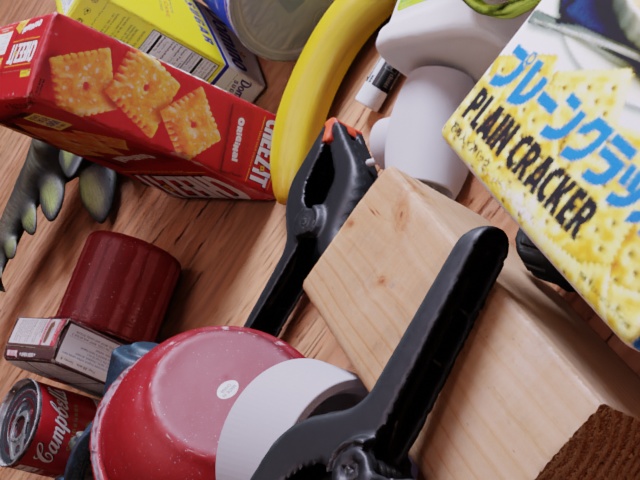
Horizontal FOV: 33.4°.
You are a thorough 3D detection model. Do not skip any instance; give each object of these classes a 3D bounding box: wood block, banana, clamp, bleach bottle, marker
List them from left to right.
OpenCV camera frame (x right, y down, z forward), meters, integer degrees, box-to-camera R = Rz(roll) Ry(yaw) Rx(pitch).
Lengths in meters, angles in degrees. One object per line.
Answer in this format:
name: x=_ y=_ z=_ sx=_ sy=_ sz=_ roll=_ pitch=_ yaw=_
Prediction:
clamp: x=-0.005 y=0.001 z=0.733 sx=0.120 sy=0.039 sz=0.171 roll=-19 pitch=52 yaw=38
banana: x=0.008 y=-0.122 z=0.788 sx=0.198 sy=0.037 sz=0.070 roll=-59 pitch=36 yaw=10
clamp: x=0.030 y=0.110 z=0.463 sx=0.210 sy=0.036 sz=0.165 roll=-43 pitch=40 yaw=17
marker: x=0.064 y=-0.146 z=0.747 sx=0.121 sy=0.020 sz=0.020 roll=-59 pitch=36 yaw=9
wood block: x=0.082 y=0.061 z=0.544 sx=0.090 sy=0.090 sz=0.206 roll=-54 pitch=38 yaw=15
bleach bottle: x=0.117 y=-0.226 z=0.691 sx=0.103 sy=0.068 sz=0.251 roll=-1 pitch=67 yaw=50

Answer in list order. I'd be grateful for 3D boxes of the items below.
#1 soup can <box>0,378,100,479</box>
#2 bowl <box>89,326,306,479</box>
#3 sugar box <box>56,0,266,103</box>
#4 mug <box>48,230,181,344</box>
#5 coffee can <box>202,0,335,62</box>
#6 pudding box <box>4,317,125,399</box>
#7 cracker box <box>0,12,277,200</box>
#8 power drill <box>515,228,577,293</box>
soup can: x=-0.191 y=0.152 z=0.824 sx=0.069 sy=0.102 sz=0.068 roll=-29 pitch=49 yaw=39
bowl: x=-0.055 y=0.105 z=0.631 sx=0.055 sy=0.162 sz=0.162 roll=100 pitch=162 yaw=-47
sugar box: x=-0.130 y=-0.175 z=0.873 sx=0.048 sy=0.176 sz=0.093 roll=-48 pitch=40 yaw=27
mug: x=-0.163 y=0.047 z=0.875 sx=0.117 sy=0.093 sz=0.081 roll=109 pitch=179 yaw=-73
coffee can: x=-0.047 y=-0.215 z=0.855 sx=0.103 sy=0.102 sz=0.140 roll=-56 pitch=37 yaw=13
pudding box: x=-0.175 y=0.097 z=0.828 sx=0.090 sy=0.113 sz=0.039 roll=-5 pitch=62 yaw=50
cracker box: x=-0.152 y=-0.094 z=0.823 sx=0.164 sy=0.213 sz=0.072 roll=6 pitch=76 yaw=53
power drill: x=0.189 y=-0.046 z=0.502 sx=0.185 sy=0.057 sz=0.187 roll=19 pitch=88 yaw=50
